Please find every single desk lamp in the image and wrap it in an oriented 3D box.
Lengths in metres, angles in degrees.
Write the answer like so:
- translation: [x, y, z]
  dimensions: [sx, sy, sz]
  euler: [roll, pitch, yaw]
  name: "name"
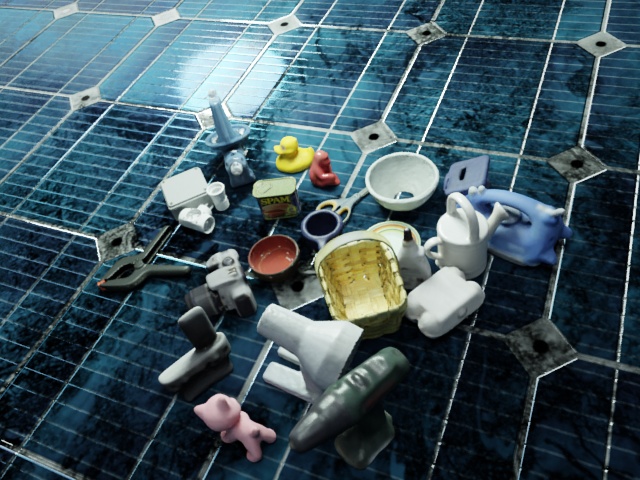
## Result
- translation: [-0.020, 0.202, 1.001]
  dimensions: [0.202, 0.214, 0.118]
  euler: [16, 56, 24]
  name: "desk lamp"

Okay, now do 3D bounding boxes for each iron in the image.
- translation: [0.379, -0.052, 1.177]
  dimensions: [0.257, 0.142, 0.119]
  euler: [24, 59, 29]
  name: "iron"

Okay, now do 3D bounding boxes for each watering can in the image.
- translation: [0.288, -0.020, 1.135]
  dimensions: [0.173, 0.194, 0.100]
  euler: [-39, 53, -20]
  name: "watering can"

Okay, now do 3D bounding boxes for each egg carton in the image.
- translation: [0.239, 0.121, 1.109]
  dimensions: [0.150, 0.069, 0.107]
  euler: [-35, 52, -17]
  name: "egg carton"

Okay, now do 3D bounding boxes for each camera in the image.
- translation: [-0.219, 0.100, 1.206]
  dimensions: [0.137, 0.101, 0.143]
  euler: [-23, 49, -7]
  name: "camera"

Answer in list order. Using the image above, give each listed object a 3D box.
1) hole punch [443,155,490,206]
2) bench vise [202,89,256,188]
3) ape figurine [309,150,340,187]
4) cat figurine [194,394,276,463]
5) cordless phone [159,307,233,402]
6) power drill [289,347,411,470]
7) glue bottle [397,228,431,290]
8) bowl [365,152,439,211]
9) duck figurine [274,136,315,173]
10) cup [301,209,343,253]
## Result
- translation: [0.330, -0.133, 1.290]
  dimensions: [0.101, 0.091, 0.109]
  euler: [7, 52, 18]
  name: "hole punch"
- translation: [-0.219, -0.257, 1.429]
  dimensions: [0.121, 0.220, 0.206]
  euler: [-32, 51, -14]
  name: "bench vise"
- translation: [0.007, -0.179, 1.399]
  dimensions: [0.076, 0.092, 0.078]
  euler: [-1, 50, 12]
  name: "ape figurine"
- translation: [-0.150, 0.316, 0.997]
  dimensions: [0.127, 0.118, 0.067]
  euler: [20, 57, 27]
  name: "cat figurine"
- translation: [-0.249, 0.204, 1.069]
  dimensions: [0.148, 0.185, 0.093]
  euler: [-39, 53, -20]
  name: "cordless phone"
- translation: [0.057, 0.284, 0.918]
  dimensions: [0.230, 0.209, 0.075]
  euler: [-41, 54, -21]
  name: "power drill"
- translation: [0.178, 0.035, 1.126]
  dimensions: [0.078, 0.173, 0.037]
  euler: [5, 52, 16]
  name: "glue bottle"
- translation: [0.190, -0.122, 1.322]
  dimensions: [0.167, 0.075, 0.167]
  euler: [-6, 49, 7]
  name: "bowl"
- translation: [-0.068, -0.226, 1.459]
  dimensions: [0.104, 0.086, 0.077]
  euler: [-9, 49, 5]
  name: "duck figurine"
- translation: [0.011, 0.004, 1.241]
  dimensions: [0.091, 0.095, 0.117]
  euler: [-8, 49, 6]
  name: "cup"
